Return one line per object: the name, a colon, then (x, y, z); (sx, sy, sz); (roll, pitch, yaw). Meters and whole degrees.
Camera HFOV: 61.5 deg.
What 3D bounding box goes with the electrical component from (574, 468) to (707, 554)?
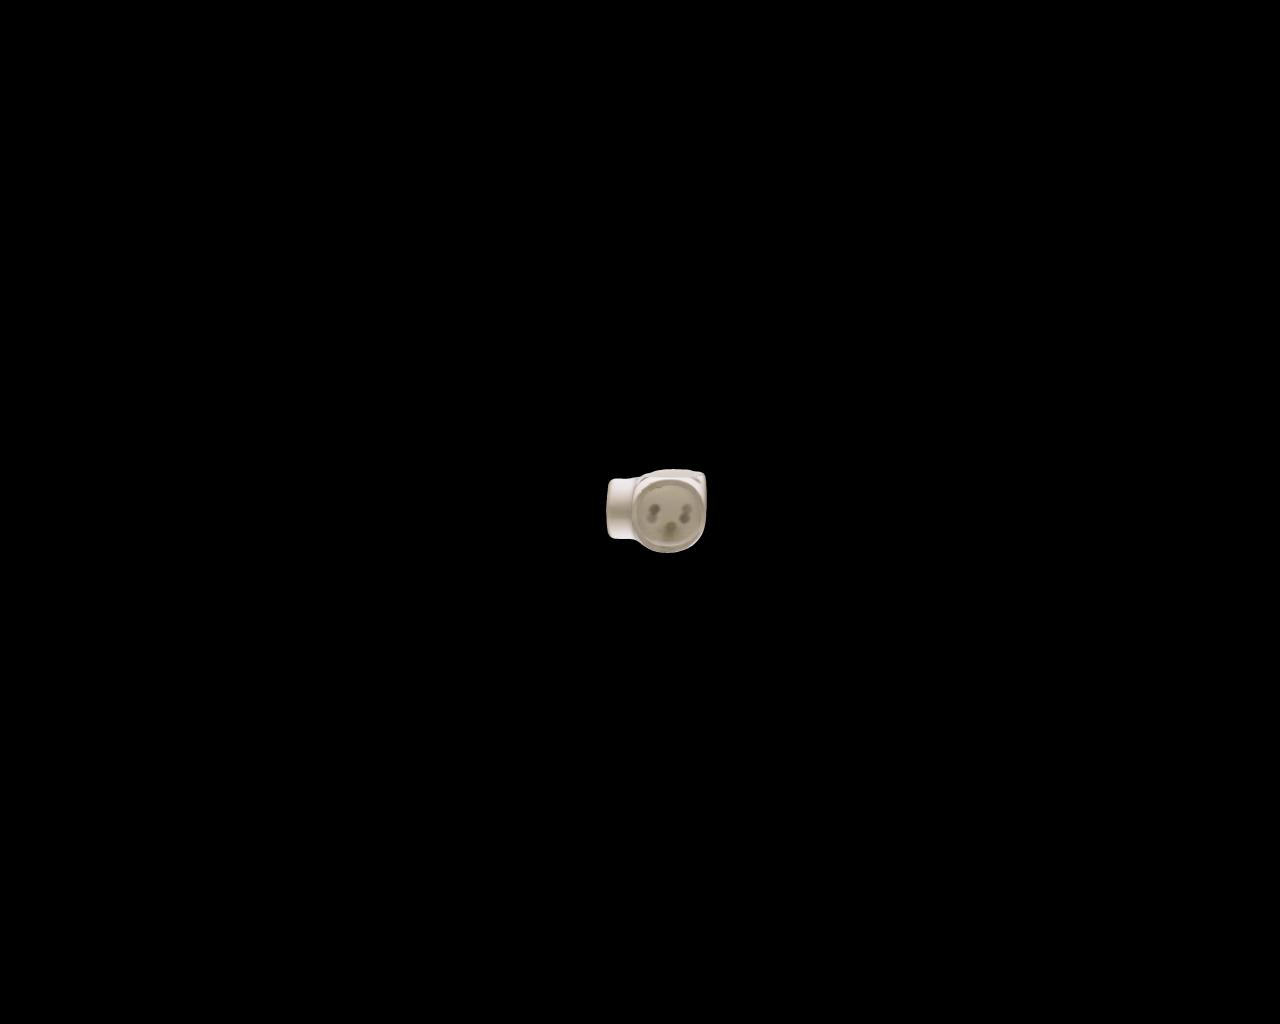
electrical component: (0.001, -0.003, 0.650); (0.079, 0.044, 0.077); (0, 7, 4)
